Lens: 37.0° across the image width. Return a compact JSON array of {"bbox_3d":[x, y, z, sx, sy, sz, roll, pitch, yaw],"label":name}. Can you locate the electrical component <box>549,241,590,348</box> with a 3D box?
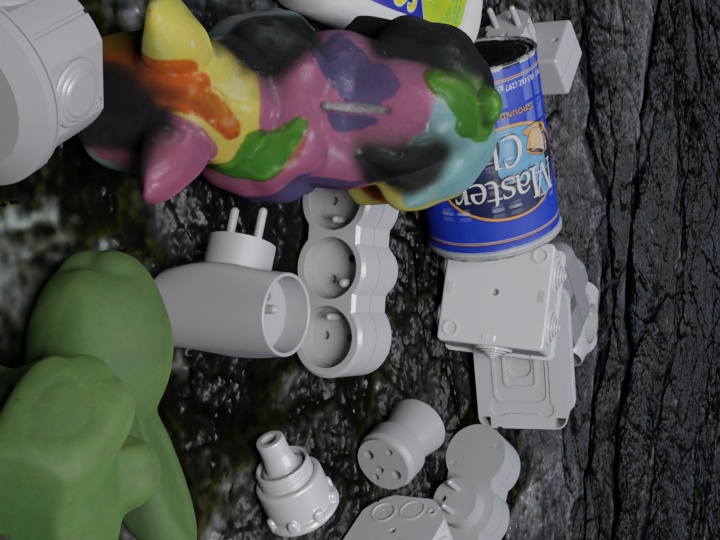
[{"bbox_3d":[0.175,0.021,0.990,0.059,0.054,0.095,-59,139,-37],"label":"electrical component"}]

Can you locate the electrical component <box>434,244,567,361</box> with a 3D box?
[{"bbox_3d":[0.111,0.021,0.845,0.048,0.100,0.099,32,65,-69],"label":"electrical component"}]

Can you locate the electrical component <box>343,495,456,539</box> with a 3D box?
[{"bbox_3d":[0.030,0.199,0.747,0.080,0.080,0.051,-49,128,-45],"label":"electrical component"}]

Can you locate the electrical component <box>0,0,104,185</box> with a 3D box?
[{"bbox_3d":[-0.146,-0.079,0.434,0.051,0.080,0.080,-51,134,-51],"label":"electrical component"}]

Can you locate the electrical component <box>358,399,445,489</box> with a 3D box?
[{"bbox_3d":[0.030,0.125,0.771,0.055,0.045,0.045,-39,125,-50],"label":"electrical component"}]

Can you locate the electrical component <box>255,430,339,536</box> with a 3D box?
[{"bbox_3d":[-0.044,0.127,0.654,0.048,0.048,0.062,-49,126,-45],"label":"electrical component"}]

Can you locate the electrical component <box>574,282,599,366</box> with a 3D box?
[{"bbox_3d":[0.212,0.060,1.064,0.079,0.044,0.077,51,51,-48],"label":"electrical component"}]

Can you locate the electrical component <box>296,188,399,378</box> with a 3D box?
[{"bbox_3d":[0.000,0.000,0.704,0.074,0.052,0.138,4,90,-59],"label":"electrical component"}]

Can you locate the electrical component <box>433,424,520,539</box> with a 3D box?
[{"bbox_3d":[0.082,0.188,0.856,0.073,0.052,0.138,46,55,-50],"label":"electrical component"}]

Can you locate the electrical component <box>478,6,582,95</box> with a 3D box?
[{"bbox_3d":[0.124,-0.182,0.861,0.075,0.083,0.047,55,48,-45],"label":"electrical component"}]

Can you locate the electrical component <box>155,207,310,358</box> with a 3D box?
[{"bbox_3d":[-0.067,0.004,0.572,0.043,0.077,0.079,30,66,-56],"label":"electrical component"}]

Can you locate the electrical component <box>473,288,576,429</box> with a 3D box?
[{"bbox_3d":[0.139,0.072,0.908,0.057,0.078,0.113,-43,129,-66],"label":"electrical component"}]
